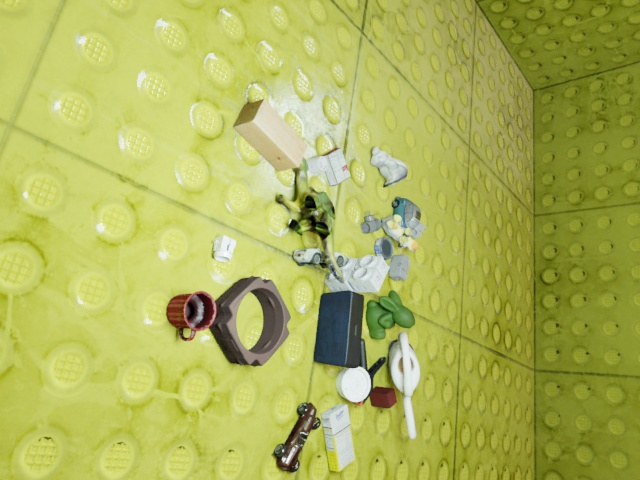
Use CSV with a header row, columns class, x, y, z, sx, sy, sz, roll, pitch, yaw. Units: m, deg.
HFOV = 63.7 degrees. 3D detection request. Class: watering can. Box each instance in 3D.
class,x,y,z,sx,sy,sz,roll,pitch,yaw
watering can,0.298,0.490,1.810,0.225,0.104,0.347,-23,109,-86

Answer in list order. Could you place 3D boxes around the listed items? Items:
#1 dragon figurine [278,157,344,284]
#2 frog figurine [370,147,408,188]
class,x,y,z,sx,sy,sz,roll,pitch,yaw
dragon figurine,0.005,-0.081,1.608,0.408,0.121,0.246,63,28,-7
frog figurine,0.262,-0.292,1.978,0.138,0.122,0.159,-56,122,-80
